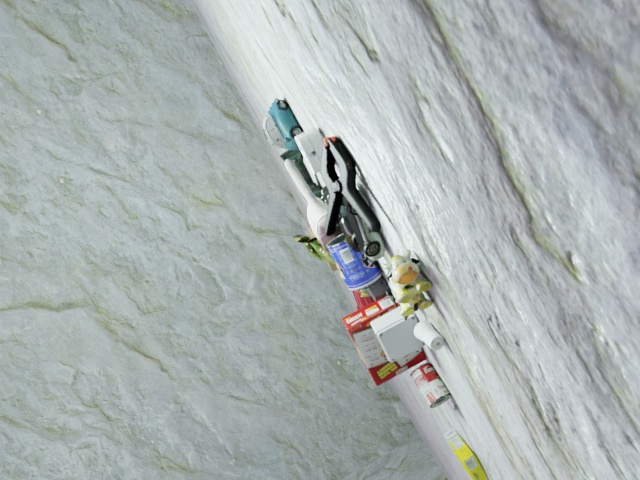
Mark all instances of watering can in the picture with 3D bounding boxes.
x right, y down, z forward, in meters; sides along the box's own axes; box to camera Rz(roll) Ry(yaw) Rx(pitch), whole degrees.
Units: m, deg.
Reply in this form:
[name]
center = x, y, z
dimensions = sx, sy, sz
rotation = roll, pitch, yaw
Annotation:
[watering can]
center = 0.005, -0.078, 1.543
dimensions = 0.104, 0.342, 0.228
rotation = -35, 28, 3

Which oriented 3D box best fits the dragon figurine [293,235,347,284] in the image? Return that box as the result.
[dragon figurine]
center = 0.043, 0.072, 1.831
dimensions = 0.123, 0.241, 0.409
rotation = -35, 12, -19
